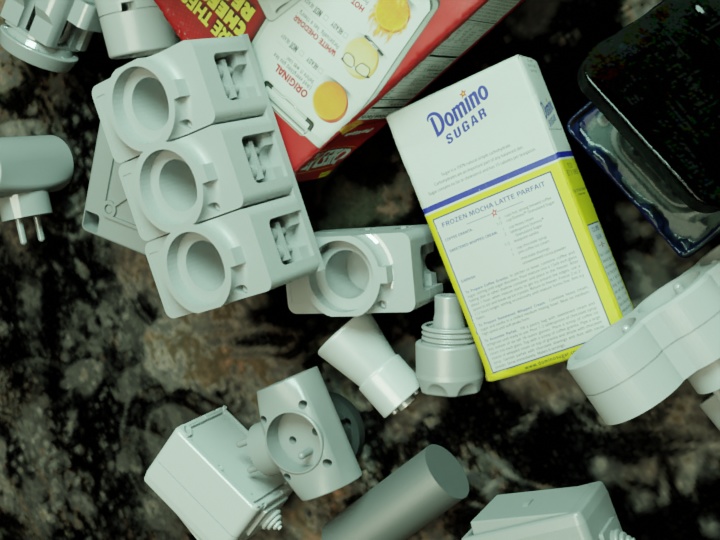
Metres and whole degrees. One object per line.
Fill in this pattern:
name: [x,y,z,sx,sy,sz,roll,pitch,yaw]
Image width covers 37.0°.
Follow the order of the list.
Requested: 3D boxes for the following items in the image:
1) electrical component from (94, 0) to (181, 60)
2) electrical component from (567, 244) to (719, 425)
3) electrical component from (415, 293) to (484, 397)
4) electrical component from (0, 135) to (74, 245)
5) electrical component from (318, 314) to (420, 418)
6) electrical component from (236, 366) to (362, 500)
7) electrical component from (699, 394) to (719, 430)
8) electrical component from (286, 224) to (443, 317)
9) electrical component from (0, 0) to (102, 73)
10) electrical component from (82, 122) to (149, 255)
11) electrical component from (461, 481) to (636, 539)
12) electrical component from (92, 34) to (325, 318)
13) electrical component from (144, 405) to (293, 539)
electrical component: [-0.151,-0.172,0.736,0.055,0.055,0.047,-5,100,27]
electrical component: [0.188,0.042,0.581,0.138,0.052,0.073,-35,91,-5]
electrical component: [0.056,0.046,0.676,0.043,0.043,0.062,2,98,26]
electrical component: [-0.248,-0.058,0.789,0.043,0.077,0.079,-10,94,26]
electrical component: [0.010,0.064,0.704,0.065,0.044,0.044,48,115,6]
electrical component: [-0.048,0.113,0.711,0.079,0.044,0.077,-24,87,27]
electrical component: [0.223,0.089,0.603,0.044,0.044,0.065,-44,74,25]
electrical component: [0.000,0.000,0.689,0.089,0.056,0.050,-2,98,26]
electrical component: [-0.222,-0.178,0.768,0.078,0.058,0.057,34,108,18]
electrical component: [-0.126,-0.064,0.740,0.109,0.056,0.108,21,107,22]
electrical component: [0.119,0.165,0.655,0.096,0.062,0.061,-21,89,27]
electrical component: [-0.095,-0.055,0.650,0.089,0.062,0.150,-16,94,36]
electrical component: [-0.095,0.154,0.757,0.096,0.062,0.061,42,113,14]
